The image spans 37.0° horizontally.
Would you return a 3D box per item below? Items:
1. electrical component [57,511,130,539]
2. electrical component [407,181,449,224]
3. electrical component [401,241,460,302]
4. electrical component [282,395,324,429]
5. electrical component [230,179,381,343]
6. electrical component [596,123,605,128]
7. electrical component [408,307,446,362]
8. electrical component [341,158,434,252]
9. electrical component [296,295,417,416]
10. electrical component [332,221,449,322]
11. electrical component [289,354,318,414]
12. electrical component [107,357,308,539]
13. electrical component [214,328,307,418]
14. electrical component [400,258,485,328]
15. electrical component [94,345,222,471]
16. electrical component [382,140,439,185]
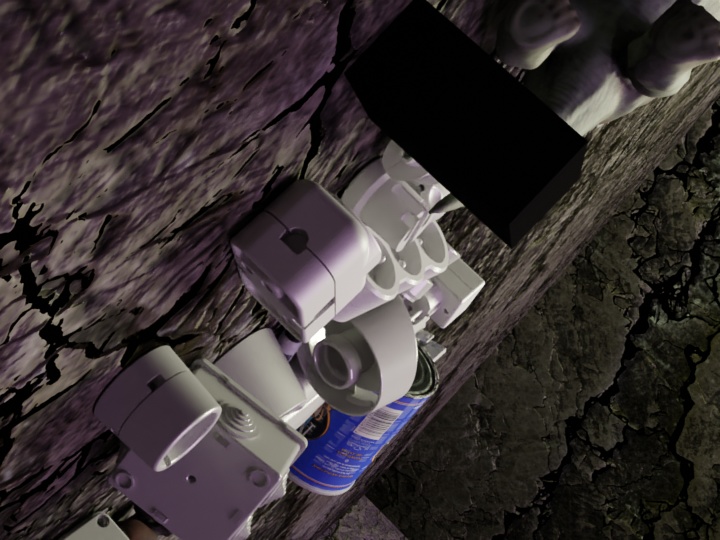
[{"bbox_3d":[-0.187,0.240,0.730,0.109,0.108,0.056,-34,166,-48],"label":"electrical component"},{"bbox_3d":[0.040,-0.051,0.704,0.043,0.043,0.062,-51,169,23],"label":"electrical component"},{"bbox_3d":[0.048,-0.007,0.888,0.055,0.045,0.045,-47,169,5],"label":"electrical component"},{"bbox_3d":[-0.066,0.117,0.907,0.077,0.043,0.079,-37,165,-39],"label":"electrical component"},{"bbox_3d":[-0.028,-0.006,0.584,0.059,0.054,0.095,-44,169,-13],"label":"electrical component"},{"bbox_3d":[0.209,-0.179,0.825,0.150,0.062,0.089,-42,168,-20],"label":"electrical component"},{"bbox_3d":[0.039,0.060,1.031,0.042,0.081,0.063,-37,143,-41],"label":"electrical component"},{"bbox_3d":[0.017,-0.039,0.655,0.040,0.046,0.040,-44,169,-11],"label":"electrical component"},{"bbox_3d":[-0.001,0.058,0.812,0.064,0.099,0.099,-29,160,-40],"label":"electrical component"},{"bbox_3d":[0.000,0.000,0.721,0.074,0.052,0.138,-27,179,28],"label":"electrical component"},{"bbox_3d":[-0.047,0.083,0.858,0.062,0.043,0.043,-37,166,-43],"label":"electrical component"},{"bbox_3d":[-0.096,0.118,0.666,0.099,0.100,0.048,-51,-179,23],"label":"electrical component"},{"bbox_3d":[-0.088,0.094,0.757,0.099,0.064,0.099,-33,175,-3],"label":"electrical component"},{"bbox_3d":[0.060,0.020,0.969,0.077,0.066,0.047,-38,166,-38],"label":"electrical component"},{"bbox_3d":[-0.110,0.077,0.595,0.055,0.047,0.055,-44,169,-11],"label":"electrical component"},{"bbox_3d":[0.044,-0.073,0.640,0.043,0.043,0.081,-52,167,27],"label":"electrical component"}]
